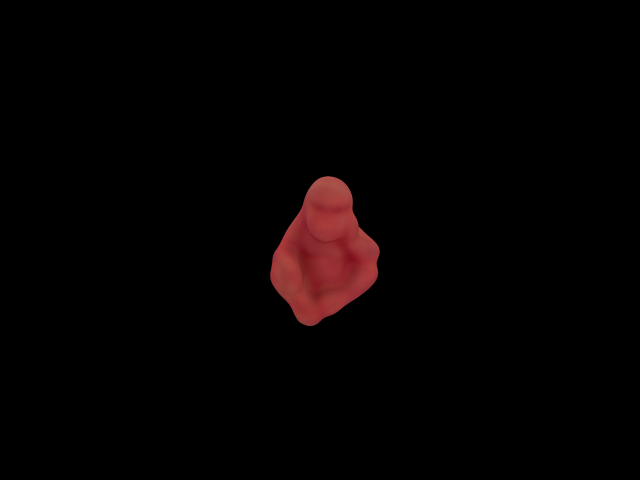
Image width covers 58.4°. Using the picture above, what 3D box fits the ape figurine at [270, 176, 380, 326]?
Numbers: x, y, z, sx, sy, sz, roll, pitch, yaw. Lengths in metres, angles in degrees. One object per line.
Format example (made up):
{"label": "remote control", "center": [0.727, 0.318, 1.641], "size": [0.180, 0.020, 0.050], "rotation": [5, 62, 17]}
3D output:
{"label": "ape figurine", "center": [0.004, 0.001, 0.400], "size": [0.078, 0.092, 0.076], "rotation": [-1, 23, -3]}
